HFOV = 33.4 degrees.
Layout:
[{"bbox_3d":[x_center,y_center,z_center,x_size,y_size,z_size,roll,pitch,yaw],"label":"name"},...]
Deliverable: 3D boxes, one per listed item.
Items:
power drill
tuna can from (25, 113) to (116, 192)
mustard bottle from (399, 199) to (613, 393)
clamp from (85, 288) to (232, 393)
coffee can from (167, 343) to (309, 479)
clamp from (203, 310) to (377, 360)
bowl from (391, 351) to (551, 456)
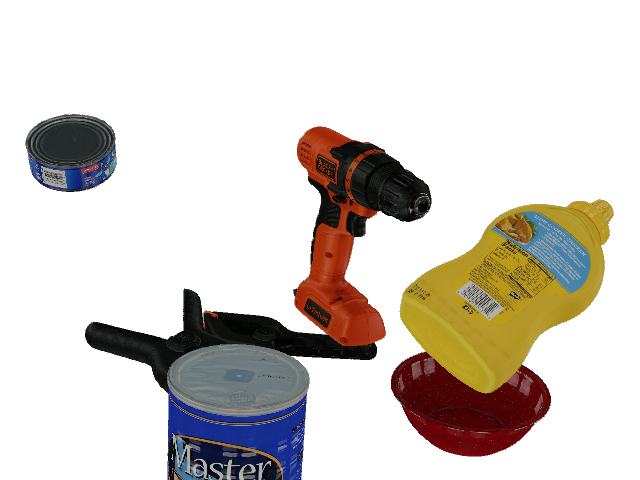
[{"bbox_3d":[0.034,0.000,1.004,0.057,0.188,0.185,-6,25,-30],"label":"power drill"},{"bbox_3d":[-0.243,-0.086,1.047,0.086,0.034,0.086,2,42,-2],"label":"tuna can"},{"bbox_3d":[0.157,0.025,0.810,0.191,0.096,0.058,-36,-28,-25],"label":"mustard bottle"},{"bbox_3d":[-0.121,0.097,0.983,0.172,0.039,0.120,28,45,34],"label":"clamp"},{"bbox_3d":[-0.063,0.162,0.793,0.103,0.140,0.103,3,19,-1],"label":"coffee can"},{"bbox_3d":[-0.063,0.124,1.222,0.210,0.036,0.164,14,21,30],"label":"clamp"},{"bbox_3d":[0.151,0.172,1.091,0.162,0.055,0.162,2,24,-1],"label":"bowl"}]
